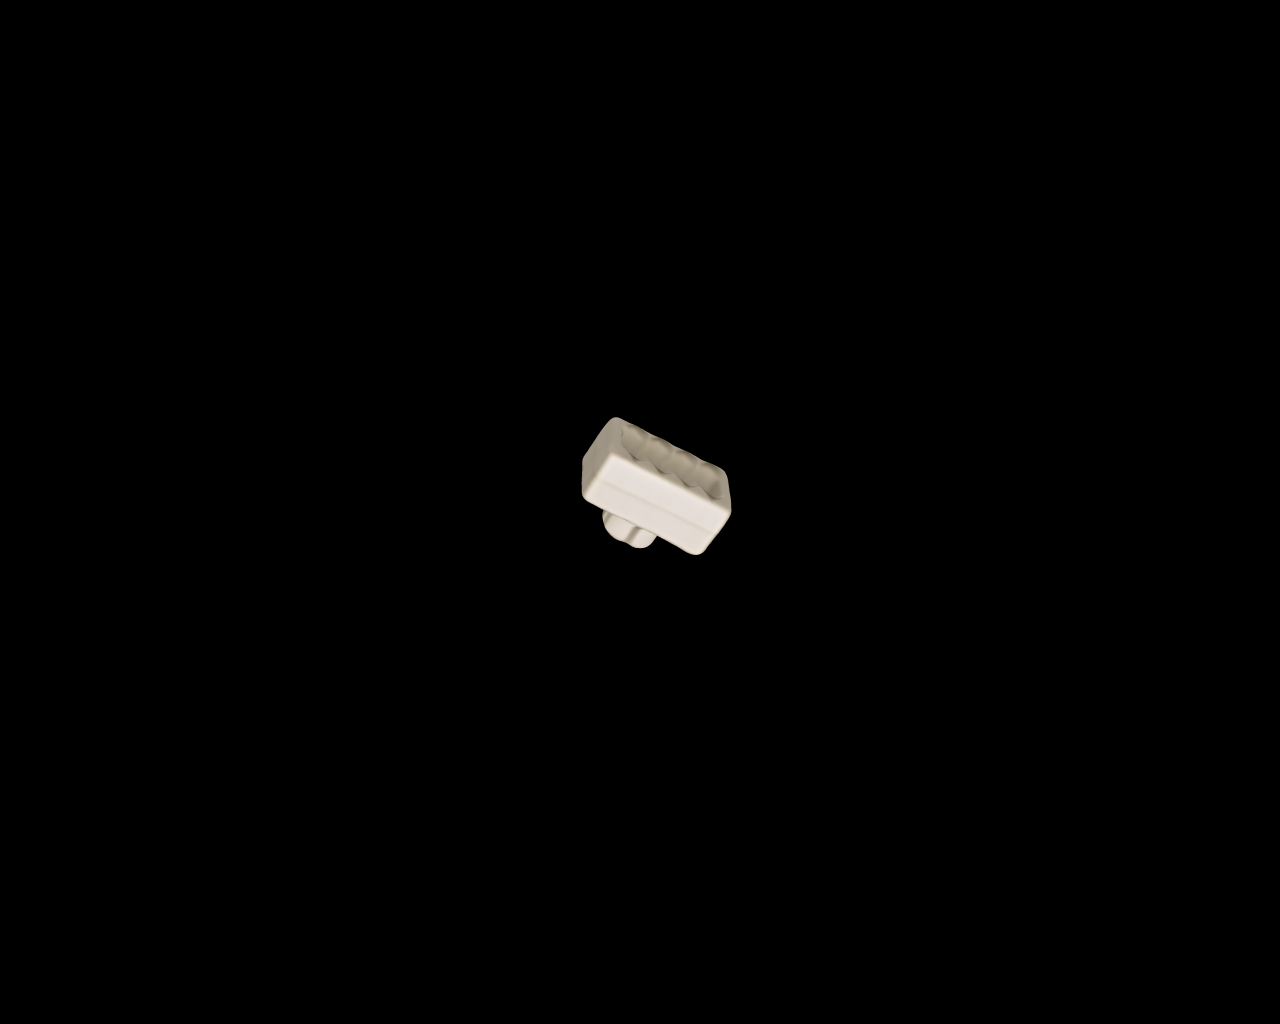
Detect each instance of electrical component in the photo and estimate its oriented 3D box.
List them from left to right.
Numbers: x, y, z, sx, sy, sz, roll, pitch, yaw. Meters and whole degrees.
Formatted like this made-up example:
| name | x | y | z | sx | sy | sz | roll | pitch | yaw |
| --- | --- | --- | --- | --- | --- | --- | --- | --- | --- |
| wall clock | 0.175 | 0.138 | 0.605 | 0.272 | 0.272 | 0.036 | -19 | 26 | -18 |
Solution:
| name | x | y | z | sx | sy | sz | roll | pitch | yaw |
| --- | --- | --- | --- | --- | --- | --- | --- | --- | --- |
| electrical component | 0.001 | -0.003 | 0.650 | 0.083 | 0.075 | 0.047 | 26 | 30 | -17 |
